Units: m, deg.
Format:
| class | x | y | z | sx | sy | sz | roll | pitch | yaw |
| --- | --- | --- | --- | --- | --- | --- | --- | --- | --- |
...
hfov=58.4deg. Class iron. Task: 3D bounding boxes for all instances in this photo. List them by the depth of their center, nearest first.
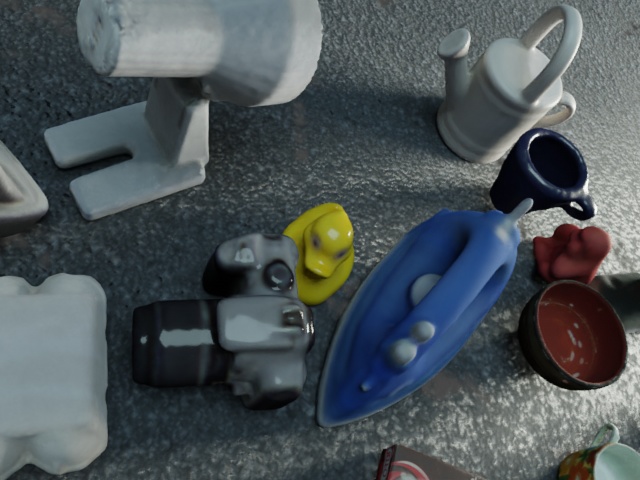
| class | x | y | z | sx | sy | sz | roll | pitch | yaw |
| --- | --- | --- | --- | --- | --- | --- | --- | --- | --- |
| iron | 0.100 | 0.060 | 0.515 | 0.118 | 0.141 | 0.259 | 43 | 58 | 4 |

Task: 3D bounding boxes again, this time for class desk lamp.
| class | x | y | z | sx | sy | sz | roll | pitch | yaw |
| --- | --- | --- | --- | --- | --- | --- | --- | --- | --- |
| desk lamp | -0.119 | -0.130 | 0.484 | 0.204 | 0.213 | 0.118 | -26 | 76 | -29 |

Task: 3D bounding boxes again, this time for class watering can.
| class | x | y | z | sx | sy | sz | roll | pitch | yaw |
| --- | --- | --- | --- | --- | --- | --- | --- | --- | --- |
| watering can | 0.213 | -0.179 | 0.645 | 0.173 | 0.194 | 0.101 | -2 | 66 | -21 |

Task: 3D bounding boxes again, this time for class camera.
| class | x | y | z | sx | sy | sz | roll | pitch | yaw |
| --- | --- | --- | --- | --- | --- | --- | --- | --- | --- |
| camera | -0.081 | 0.064 | 0.469 | 0.137 | 0.100 | 0.143 | 1 | 65 | -20 |

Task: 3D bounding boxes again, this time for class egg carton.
| class | x | y | z | sx | sy | sz | roll | pitch | yaw |
| --- | --- | --- | --- | --- | --- | --- | --- | --- | --- |
| egg carton | -0.213 | 0.097 | 0.421 | 0.107 | 0.069 | 0.150 | -1 | 66 | -21 |

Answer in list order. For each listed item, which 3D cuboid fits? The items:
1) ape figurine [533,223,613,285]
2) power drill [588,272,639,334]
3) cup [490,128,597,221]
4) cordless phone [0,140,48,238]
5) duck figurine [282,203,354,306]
| class | x | y | z | sx | sy | sz | roll | pitch | yaw |
| --- | --- | --- | --- | --- | --- | --- | --- | --- | --- |
| ape figurine | 0.284 | 0.014 | 0.636 | 0.078 | 0.092 | 0.076 | -36 | 81 | -31 |
| power drill | 0.388 | 0.034 | 0.597 | 0.230 | 0.208 | 0.075 | -4 | 67 | -22 |
| cup | 0.250 | -0.057 | 0.656 | 0.092 | 0.095 | 0.117 | -36 | 81 | -31 |
| cordless phone | -0.279 | -0.084 | 0.417 | 0.147 | 0.185 | 0.094 | 45 | 59 | 5 |
| duck figurine | 0.005 | 0.002 | 0.541 | 0.077 | 0.086 | 0.104 | 24 | 59 | -8 |
